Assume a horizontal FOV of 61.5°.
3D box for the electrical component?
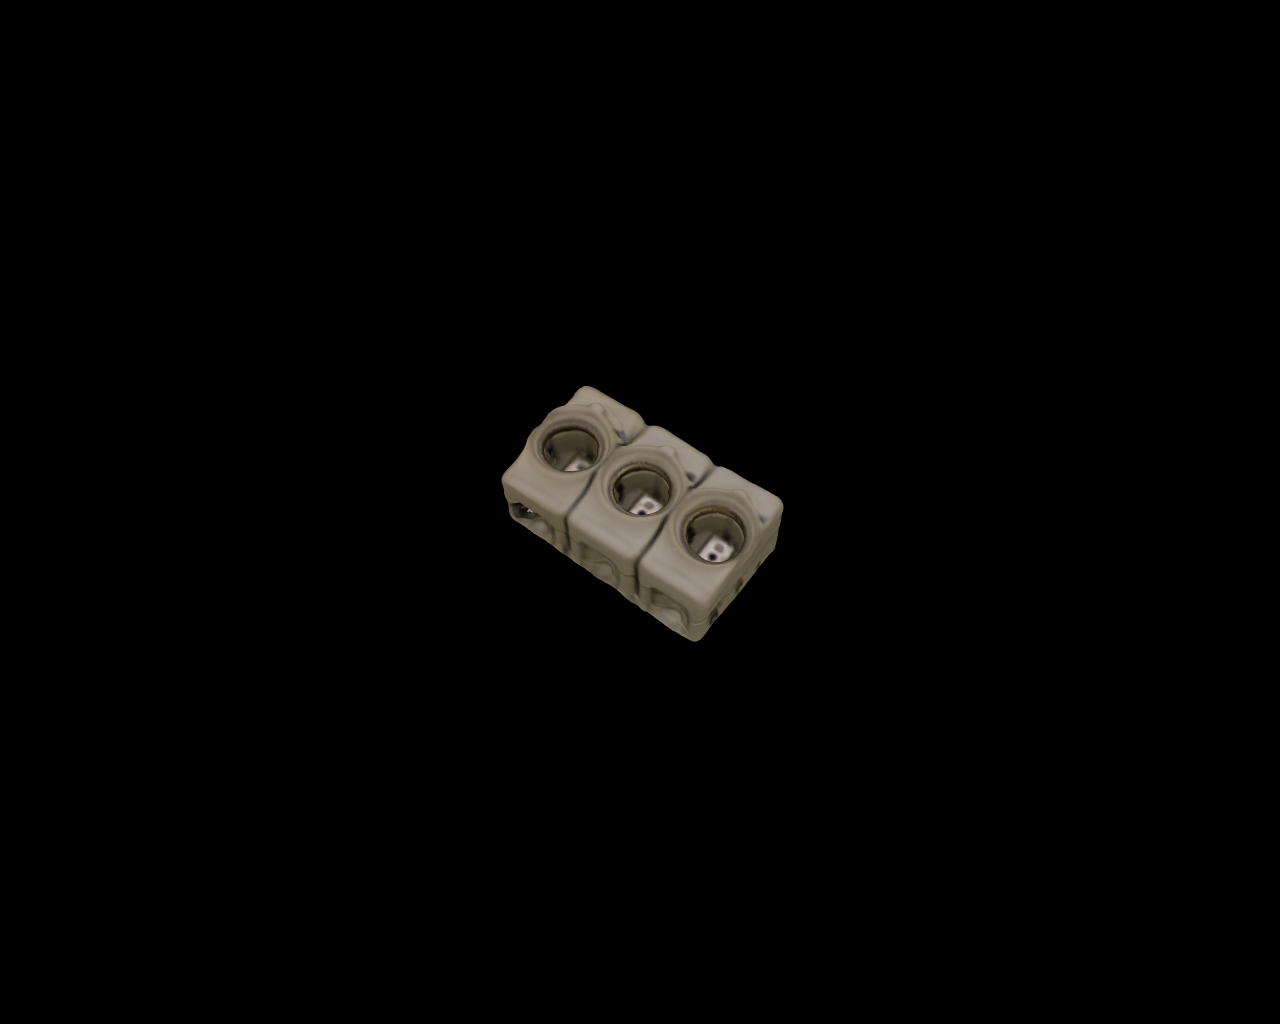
[{"bbox_3d":[0.001,-0.003,0.650,0.150,0.090,0.061,32,-26,18],"label":"electrical component"}]
